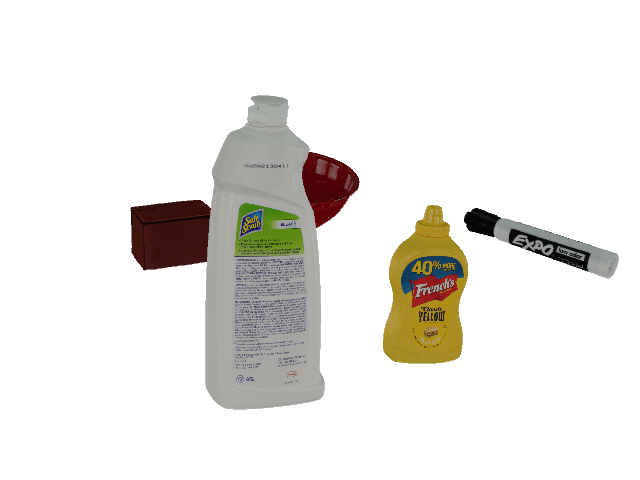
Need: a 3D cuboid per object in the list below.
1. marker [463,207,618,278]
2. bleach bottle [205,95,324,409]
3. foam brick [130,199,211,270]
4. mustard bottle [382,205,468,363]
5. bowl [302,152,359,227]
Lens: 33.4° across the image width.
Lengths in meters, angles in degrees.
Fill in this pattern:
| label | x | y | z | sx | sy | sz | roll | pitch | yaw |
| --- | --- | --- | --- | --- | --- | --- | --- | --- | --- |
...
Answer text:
| label | x | y | z | sx | sy | sz | roll | pitch | yaw |
| --- | --- | --- | --- | --- | --- | --- | --- | --- | --- |
| marker | 0.159 | 0.000 | 0.783 | 0.121 | 0.020 | 0.020 | 21 | 12 | 34 |
| bleach bottle | -0.040 | 0.009 | 0.862 | 0.102 | 0.251 | 0.068 | -3 | 20 | -22 |
| foam brick | -0.149 | -0.007 | 1.083 | 0.078 | 0.051 | 0.053 | -7 | 22 | -22 |
| mustard bottle | 0.131 | 0.052 | 1.298 | 0.096 | 0.192 | 0.058 | 0 | 14 | -12 |
| bowl | -0.037 | -0.055 | 1.273 | 0.162 | 0.055 | 0.162 | 5 | 26 | -3 |
